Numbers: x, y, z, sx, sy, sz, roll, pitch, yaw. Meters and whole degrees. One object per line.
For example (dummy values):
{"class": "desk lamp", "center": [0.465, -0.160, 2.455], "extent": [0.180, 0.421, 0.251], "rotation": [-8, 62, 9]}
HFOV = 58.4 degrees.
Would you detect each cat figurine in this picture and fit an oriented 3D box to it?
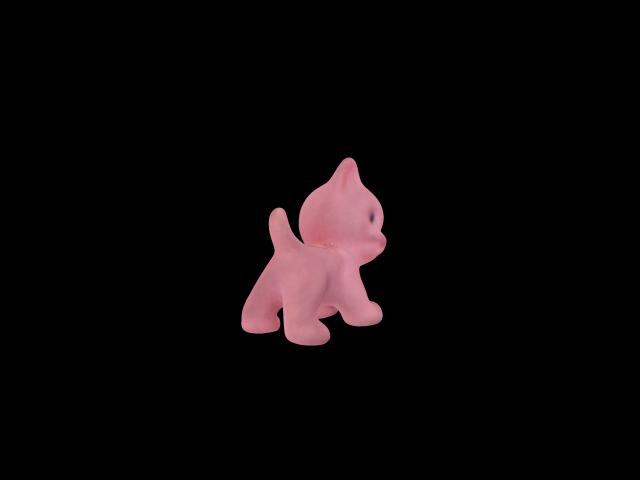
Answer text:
{"class": "cat figurine", "center": [0.004, 0.001, 0.400], "extent": [0.067, 0.118, 0.128], "rotation": [3, 6, 34]}
